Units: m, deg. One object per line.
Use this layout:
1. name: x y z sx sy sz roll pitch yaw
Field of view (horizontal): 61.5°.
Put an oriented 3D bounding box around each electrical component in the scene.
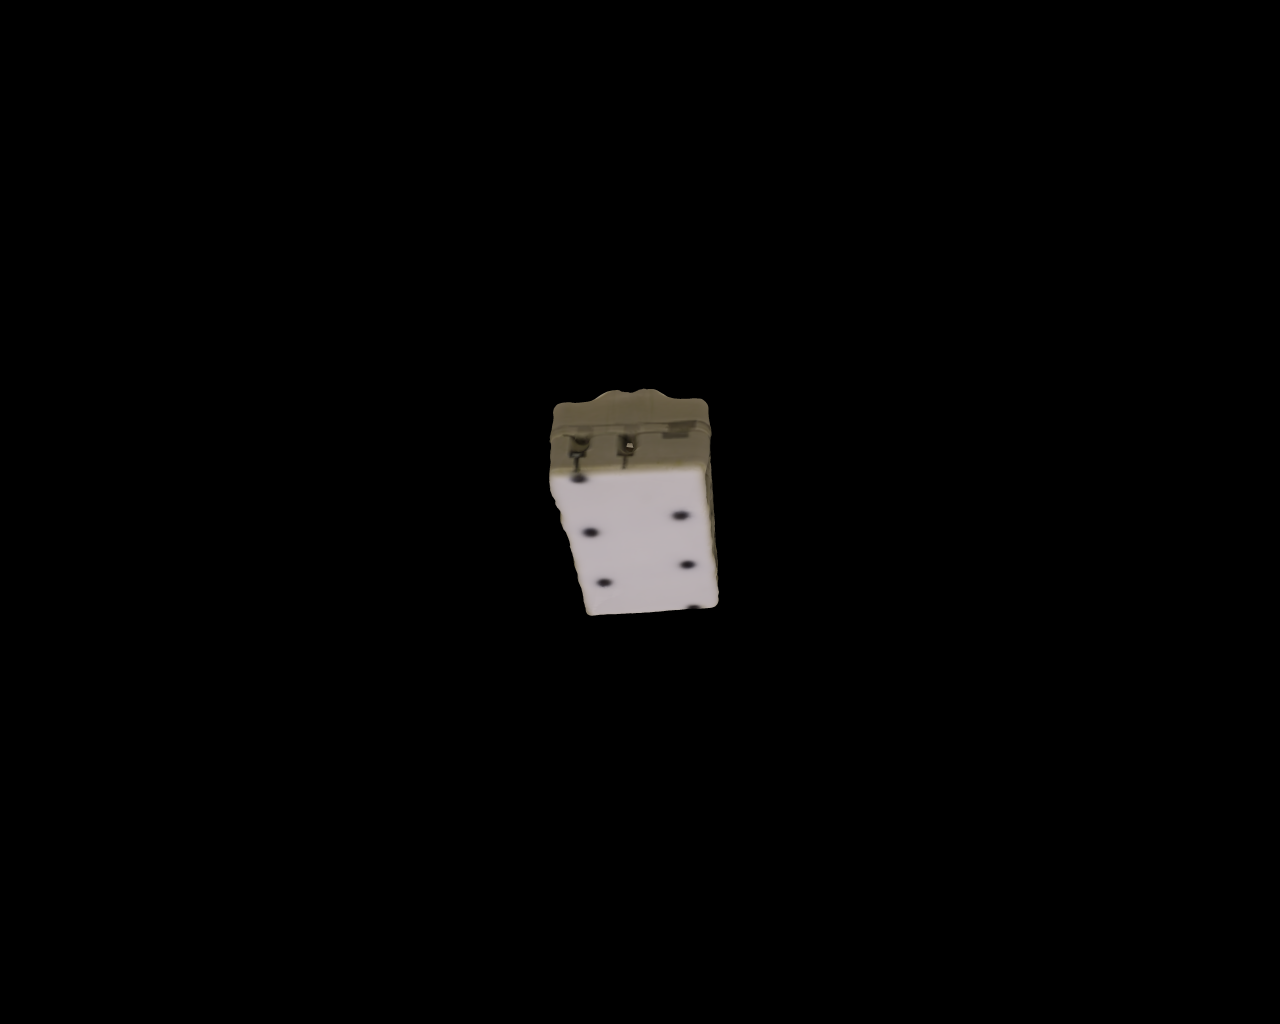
1. electrical component: 0.001 -0.003 0.650 0.089 0.062 0.150 -3 -37 4
